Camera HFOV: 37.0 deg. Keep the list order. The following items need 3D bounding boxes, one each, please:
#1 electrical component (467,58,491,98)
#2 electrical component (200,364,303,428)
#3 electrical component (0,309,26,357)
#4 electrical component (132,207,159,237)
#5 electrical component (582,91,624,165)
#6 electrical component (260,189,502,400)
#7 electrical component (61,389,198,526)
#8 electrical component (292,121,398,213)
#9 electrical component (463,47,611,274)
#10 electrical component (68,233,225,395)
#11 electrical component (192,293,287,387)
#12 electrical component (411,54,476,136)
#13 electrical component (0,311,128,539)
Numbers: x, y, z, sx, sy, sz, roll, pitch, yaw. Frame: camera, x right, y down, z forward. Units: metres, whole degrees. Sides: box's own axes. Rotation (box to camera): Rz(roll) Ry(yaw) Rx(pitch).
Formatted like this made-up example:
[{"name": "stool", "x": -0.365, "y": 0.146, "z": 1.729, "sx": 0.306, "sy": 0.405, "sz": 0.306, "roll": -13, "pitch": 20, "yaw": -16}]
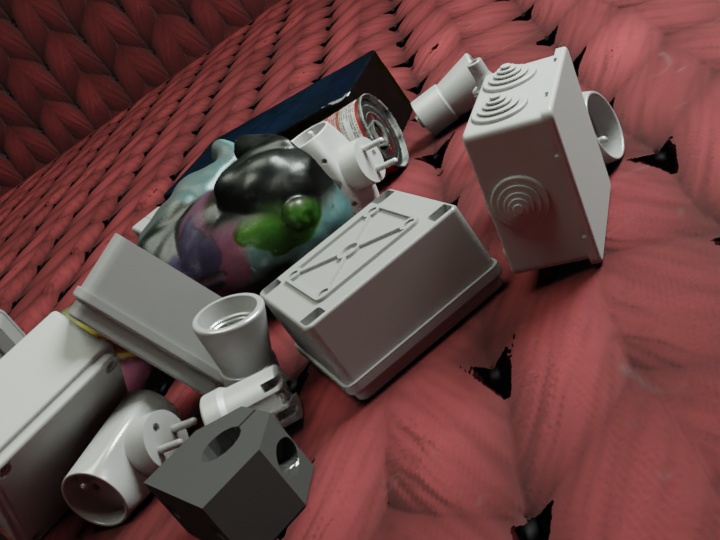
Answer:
[{"name": "electrical component", "x": 0.098, "y": -0.124, "z": 0.774, "sx": 0.035, "sy": 0.061, "sz": 0.035, "roll": -32, "pitch": 19, "yaw": 13}, {"name": "electrical component", "x": -0.060, "y": 0.078, "z": 0.604, "sx": 0.046, "sy": 0.040, "sz": 0.040, "roll": -28, "pitch": 20, "yaw": 8}, {"name": "electrical component", "x": -0.365, "y": 0.100, "z": 1.021, "sx": 0.113, "sy": 0.078, "sz": 0.057, "roll": -37, "pitch": 22, "yaw": -2}, {"name": "electrical component", "x": -0.181, "y": -0.044, "z": 1.090, "sx": 0.076, "sy": 0.047, "sz": 0.083, "roll": -40, "pitch": 19, "yaw": -13}, {"name": "electrical component", "x": 0.103, "y": -0.081, "z": 0.639, "sx": 0.077, "sy": 0.079, "sz": 0.044, "roll": -22, "pitch": 49, "yaw": 36}, {"name": "electrical component", "x": 0.009, "y": 0.010, "z": 0.618, "sx": 0.109, "sy": 0.056, "sz": 0.109, "roll": -39, "pitch": 19, "yaw": -9}, {"name": "electrical component", "x": -0.130, "y": 0.107, "z": 0.648, "sx": 0.079, "sy": 0.043, "sz": 0.077, "roll": -24, "pitch": 22, "yaw": 32}, {"name": "electrical component", "x": -0.008, "y": -0.077, "z": 0.821, "sx": 0.079, "sy": 0.077, "sz": 0.043, "roll": -22, "pitch": 23, "yaw": 34}, {"name": "electrical component", "x": 0.094, "y": -0.057, "z": 0.565, "sx": 0.048, "sy": 0.099, "sz": 0.099, "roll": -13, "pitch": 27, "yaw": 23}, {"name": "electrical component", "x": -0.124, "y": 0.031, "z": 0.687, "sx": 0.057, "sy": 0.113, "sz": 0.078, "roll": -59, "pitch": 9, "yaw": -7}, {"name": "electrical component", "x": -0.068, "y": 0.052, "z": 0.636, "sx": 0.044, "sy": 0.065, "sz": 0.044, "roll": -14, "pitch": 26, "yaw": 7}, {"name": "electrical component", "x": 0.075, "y": -0.142, "z": 0.889, "sx": 0.065, "sy": 0.044, "sz": 0.044, "roll": -36, "pitch": 18, "yaw": 15}, {"name": "electrical component", "x": -0.202, "y": 0.101, "z": 0.682, "sx": 0.056, "sy": 0.108, "sz": 0.108, "roll": 30, "pitch": 57, "yaw": 20}]
